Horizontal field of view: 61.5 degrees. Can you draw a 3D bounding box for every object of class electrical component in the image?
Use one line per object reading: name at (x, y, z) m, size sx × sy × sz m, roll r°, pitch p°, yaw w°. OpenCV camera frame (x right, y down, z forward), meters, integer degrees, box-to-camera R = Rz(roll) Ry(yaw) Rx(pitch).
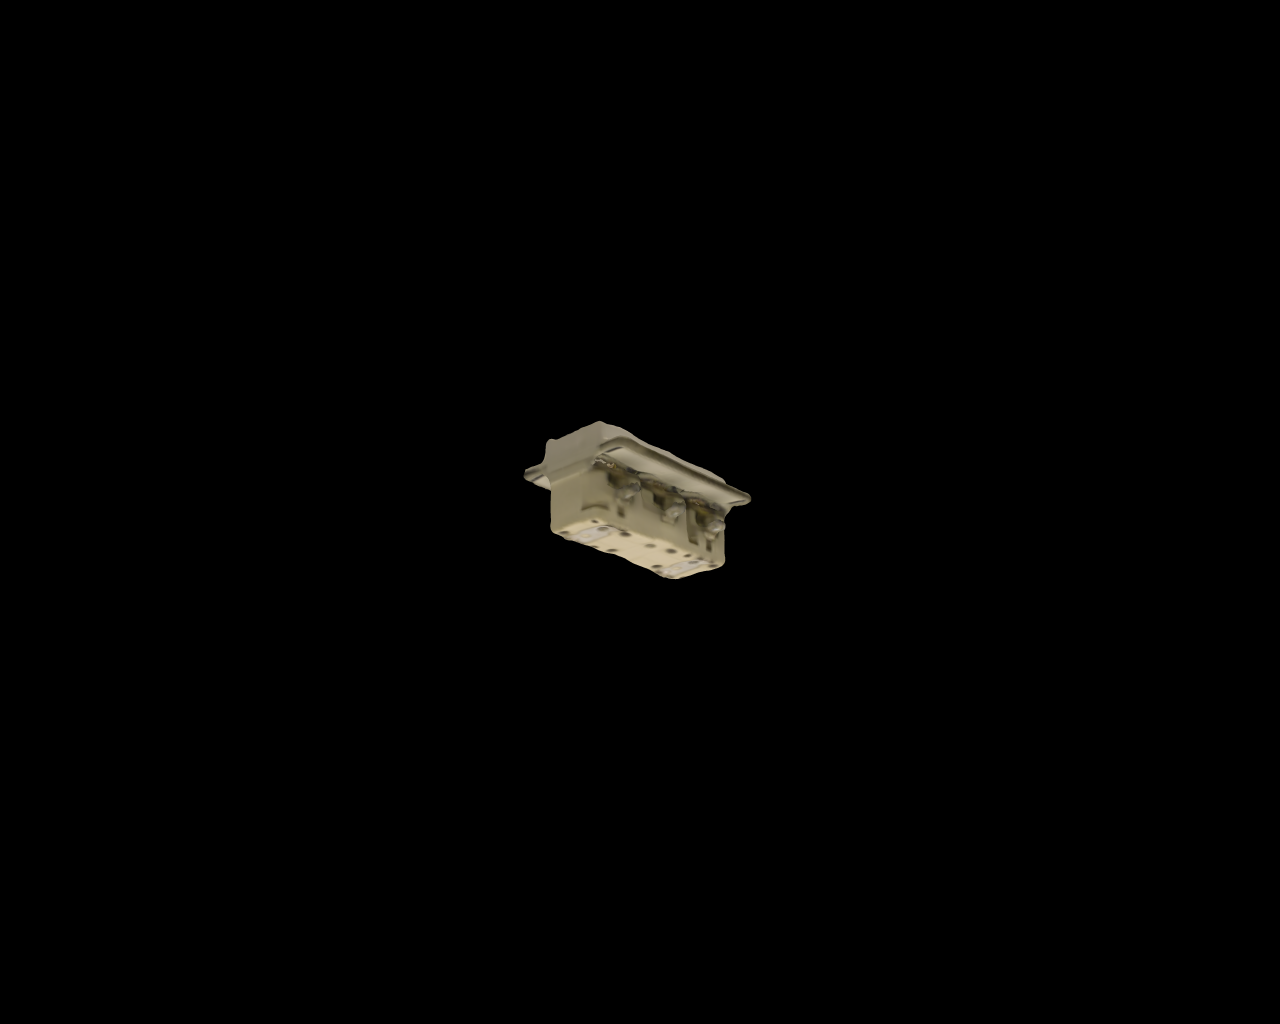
electrical component at (0.001, -0.003, 0.650) m, size 0.078 × 0.063 × 0.121 m, roll -17°, pitch -27°, yaw 37°
